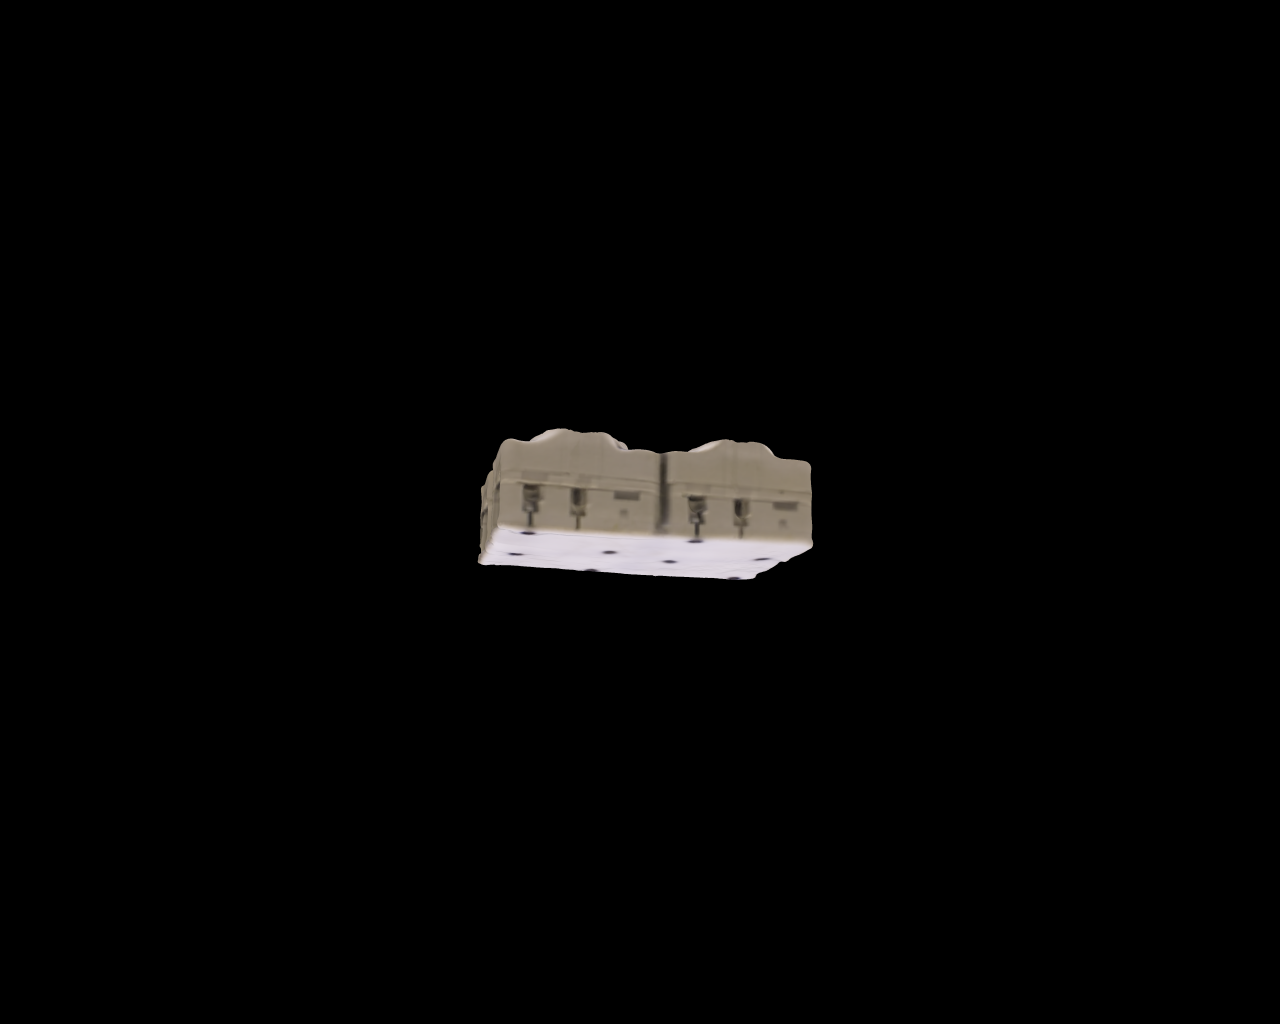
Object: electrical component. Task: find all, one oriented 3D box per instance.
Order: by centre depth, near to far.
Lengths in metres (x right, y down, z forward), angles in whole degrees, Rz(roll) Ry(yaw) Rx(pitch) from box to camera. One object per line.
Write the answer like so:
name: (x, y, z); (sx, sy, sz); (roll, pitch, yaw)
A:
electrical component: (0.001, -0.003, 0.650); (0.186, 0.060, 0.105); (4, -15, -14)
